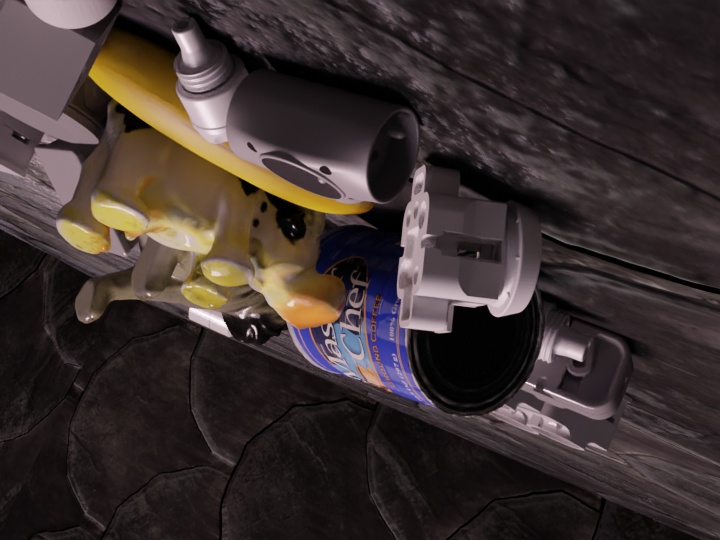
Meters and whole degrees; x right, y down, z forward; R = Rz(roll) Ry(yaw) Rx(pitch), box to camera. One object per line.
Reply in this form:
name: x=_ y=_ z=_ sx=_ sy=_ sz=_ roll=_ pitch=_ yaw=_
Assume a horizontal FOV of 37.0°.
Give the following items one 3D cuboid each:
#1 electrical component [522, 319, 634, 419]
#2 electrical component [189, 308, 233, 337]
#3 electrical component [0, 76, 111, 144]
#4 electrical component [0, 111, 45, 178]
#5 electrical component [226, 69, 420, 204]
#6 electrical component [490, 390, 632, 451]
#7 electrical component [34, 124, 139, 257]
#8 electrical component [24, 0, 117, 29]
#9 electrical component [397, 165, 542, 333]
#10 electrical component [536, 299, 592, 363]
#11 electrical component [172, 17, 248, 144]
electrical component: x=0.140 y=0.064 z=0.752 sx=0.095 sy=0.053 sz=0.059 roll=21 pitch=171 yaw=22
electrical component: x=-0.119 y=0.003 z=0.945 sx=0.074 sy=0.052 sz=0.138 roll=24 pitch=-154 yaw=6
electrical component: x=-0.176 y=-0.109 z=0.608 sx=0.080 sy=0.051 sz=0.080 roll=24 pitch=171 yaw=4
electrical component: x=-0.338 y=-0.145 z=0.808 sx=0.105 sy=0.060 sz=0.186 roll=16 pitch=167 yaw=46
electrical component: x=-0.010 y=-0.054 z=0.496 sx=0.077 sy=0.044 sz=0.079 roll=20 pitch=170 yaw=28
electrical component: x=0.132 y=0.094 z=0.930 sx=0.186 sy=0.060 sz=0.105 roll=31 pitch=169 yaw=-35
electrical component: x=-0.193 y=-0.064 z=0.817 sx=0.100 sy=0.048 sz=0.099 roll=12 pitch=131 yaw=54
electrical component: x=-0.114 y=-0.120 z=0.405 sx=0.040 sy=0.040 sz=0.078 roll=25 pitch=171 yaw=-2
electrical component: x=0.053 y=-0.008 z=0.524 sx=0.057 sy=0.078 sz=0.058 roll=7 pitch=174 yaw=-10
electrical component: x=0.120 y=0.041 z=0.708 sx=0.062 sy=0.043 sz=0.043 roll=21 pitch=170 yaw=21
electrical component: x=-0.069 y=-0.089 z=0.496 sx=0.035 sy=0.035 sz=0.061 roll=19 pitch=150 yaw=32
